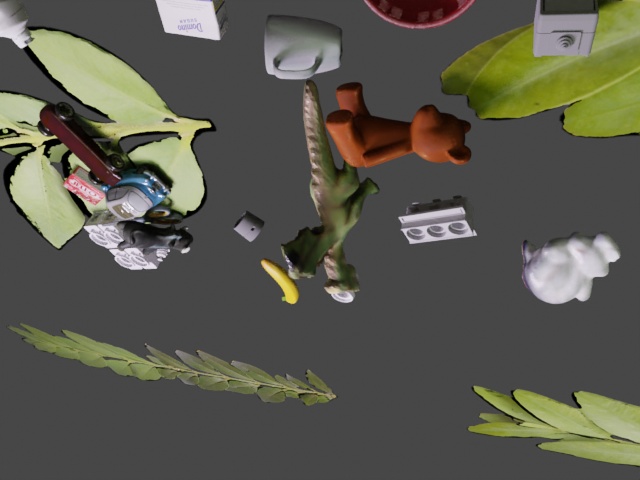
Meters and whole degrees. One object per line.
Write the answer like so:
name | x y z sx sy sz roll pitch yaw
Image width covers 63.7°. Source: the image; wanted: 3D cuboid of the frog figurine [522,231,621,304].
frog figurine | 0.454 0.052 0.924 0.158 0.125 0.136 -11 117 51

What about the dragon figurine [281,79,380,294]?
dragon figurine | 0.003 -0.045 0.896 0.122 0.248 0.402 3 144 28
